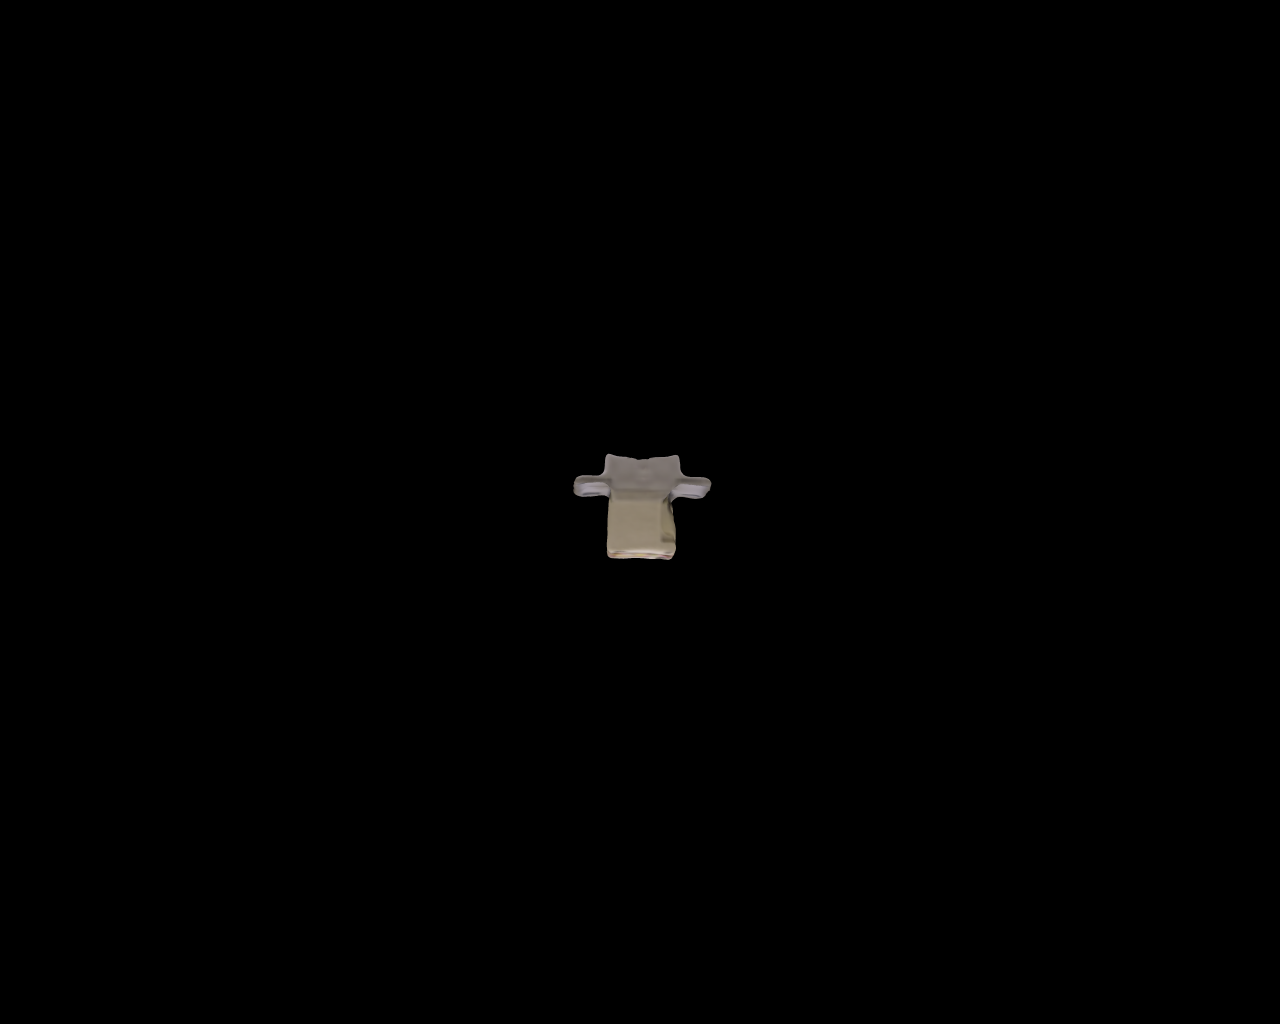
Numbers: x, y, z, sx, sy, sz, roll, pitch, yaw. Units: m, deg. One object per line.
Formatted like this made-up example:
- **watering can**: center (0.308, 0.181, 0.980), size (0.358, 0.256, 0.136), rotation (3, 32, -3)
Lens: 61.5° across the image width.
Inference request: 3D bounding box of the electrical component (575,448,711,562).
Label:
- **electrical component**: center (0.001, -0.003, 0.650), size (0.081, 0.064, 0.042), rotation (0, -11, -2)
